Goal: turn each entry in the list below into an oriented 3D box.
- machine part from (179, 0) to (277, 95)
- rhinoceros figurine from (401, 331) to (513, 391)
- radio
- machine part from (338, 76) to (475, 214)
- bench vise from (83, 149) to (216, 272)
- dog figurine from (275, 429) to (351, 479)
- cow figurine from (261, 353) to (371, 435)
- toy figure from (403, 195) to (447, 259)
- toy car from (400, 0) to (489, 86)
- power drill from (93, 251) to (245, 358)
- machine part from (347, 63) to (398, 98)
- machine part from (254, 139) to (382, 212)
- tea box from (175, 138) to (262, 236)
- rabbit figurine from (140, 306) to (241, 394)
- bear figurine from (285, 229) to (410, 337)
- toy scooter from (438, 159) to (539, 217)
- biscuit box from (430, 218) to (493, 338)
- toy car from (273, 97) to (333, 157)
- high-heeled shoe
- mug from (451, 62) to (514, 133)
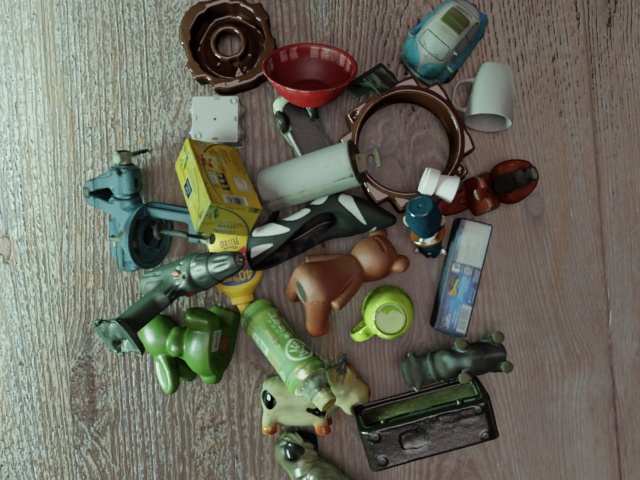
[{"bbox_3d":[-0.162,-0.349,0.967,0.179,0.056,0.179,0,89,1],"label":"machine part"},{"bbox_3d":[0.234,0.208,0.923,0.190,0.112,0.073,-10,78,-9],"label":"rhinoceros figurine"},{"bbox_3d":[0.177,0.307,0.911,0.230,0.131,0.073,-17,91,3],"label":"radio"},{"bbox_3d":[0.149,-0.163,0.936,0.201,0.087,0.201,-29,89,4],"label":"machine part"},{"bbox_3d":[-0.288,-0.043,0.933,0.241,0.129,0.223,10,99,20],"label":"bench vise"},{"bbox_3d":[-0.003,0.421,0.906,0.190,0.172,0.121,43,81,-5],"label":"dog figurine"},{"bbox_3d":[-0.008,0.272,0.948,0.195,0.085,0.127,-3,93,6],"label":"cow figurine"},{"bbox_3d":[0.183,-0.018,0.913,0.064,0.154,0.058,30,75,31],"label":"toy figure"},{"bbox_3d":[0.222,-0.351,0.924,0.109,0.103,0.161,44,94,1],"label":"toy car"},{"bbox_3d":[-0.252,0.093,0.876,0.232,0.207,0.085,-11,122,41],"label":"power drill"},{"bbox_3d":[0.091,-0.271,0.914,0.084,0.139,0.039,-24,109,1],"label":"machine part"},{"bbox_3d":[-0.016,-0.105,0.890,0.243,0.079,0.079,-16,89,22],"label":"machine part"},{"bbox_3d":[-0.173,-0.089,0.903,0.098,0.170,0.068,7,130,-34],"label":"tea box"},{"bbox_3d":[-0.242,0.185,0.961,0.170,0.121,0.159,7,98,21],"label":"rabbit figurine"},{"bbox_3d":[0.048,0.063,0.940,0.196,0.131,0.120,-22,58,-24],"label":"bear figurine"},{"bbox_3d":[0.292,-0.086,0.903,0.184,0.135,0.075,-22,88,2],"label":"toy scooter"},{"bbox_3d":[0.246,0.065,0.942,0.059,0.063,0.202,14,91,2],"label":"biscuit box"},{"bbox_3d":[-0.015,-0.171,0.961,0.073,0.056,0.201,-28,90,-3],"label":"toy car"},{"bbox_3d":[-0.002,-0.003,0.910,0.249,0.086,0.145,5,57,16],"label":"high-heeled shoe"},{"bbox_3d":[0.286,-0.253,0.936,0.110,0.080,0.107,11,79,9],"label":"mug"}]
